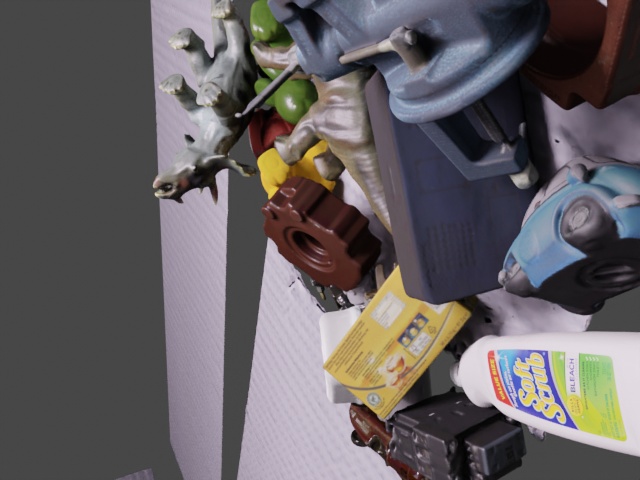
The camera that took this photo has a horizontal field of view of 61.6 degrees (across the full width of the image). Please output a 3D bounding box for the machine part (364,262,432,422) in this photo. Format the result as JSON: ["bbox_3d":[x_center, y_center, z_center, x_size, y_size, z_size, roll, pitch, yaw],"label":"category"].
[{"bbox_3d":[0.104,0.149,0.706,0.079,0.079,0.243,3,102,61],"label":"machine part"}]

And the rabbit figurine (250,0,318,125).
[{"bbox_3d":[-0.051,-0.252,0.811,0.159,0.121,0.170,172,91,-69],"label":"rabbit figurine"}]

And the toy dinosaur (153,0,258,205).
[{"bbox_3d":[-0.158,-0.245,0.884,0.192,0.131,0.405,62,-147,-57],"label":"toy dinosaur"}]

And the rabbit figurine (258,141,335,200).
[{"bbox_3d":[-0.015,-0.053,0.828,0.173,0.122,0.162,47,144,17],"label":"rabbit figurine"}]

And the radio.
[{"bbox_3d":[0.131,-0.062,0.517,0.073,0.131,0.229,-179,78,-84],"label":"radio"}]

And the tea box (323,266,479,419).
[{"bbox_3d":[0.092,0.109,0.625,0.098,0.068,0.169,40,111,12],"label":"tea box"}]

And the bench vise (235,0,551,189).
[{"bbox_3d":[0.079,-0.119,0.402,0.224,0.240,0.129,-13,43,46],"label":"bench vise"}]

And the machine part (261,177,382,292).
[{"bbox_3d":[-0.002,-0.002,0.736,0.179,0.056,0.179,30,153,17],"label":"machine part"}]

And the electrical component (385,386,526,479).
[{"bbox_3d":[0.156,0.215,0.593,0.134,0.115,0.058,-4,100,59],"label":"electrical component"}]

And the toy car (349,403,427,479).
[{"bbox_3d":[0.096,0.299,0.800,0.202,0.053,0.089,25,123,56],"label":"toy car"}]

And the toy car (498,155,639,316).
[{"bbox_3d":[0.217,-0.011,0.427,0.161,0.109,0.103,124,159,-58],"label":"toy car"}]

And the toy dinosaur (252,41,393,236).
[{"bbox_3d":[0.043,-0.151,0.638,0.199,0.105,0.471,-28,79,38],"label":"toy dinosaur"}]

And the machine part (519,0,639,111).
[{"bbox_3d":[0.170,-0.207,0.365,0.202,0.087,0.200,59,-179,32],"label":"machine part"}]

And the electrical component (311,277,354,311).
[{"bbox_3d":[0.022,0.089,0.852,0.102,0.045,0.078,60,179,27],"label":"electrical component"}]

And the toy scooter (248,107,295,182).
[{"bbox_3d":[-0.081,-0.187,0.942,0.184,0.075,0.135,145,114,-64],"label":"toy scooter"}]

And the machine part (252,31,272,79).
[{"bbox_3d":[-0.082,-0.330,0.904,0.039,0.084,0.138,41,154,11],"label":"machine part"}]
